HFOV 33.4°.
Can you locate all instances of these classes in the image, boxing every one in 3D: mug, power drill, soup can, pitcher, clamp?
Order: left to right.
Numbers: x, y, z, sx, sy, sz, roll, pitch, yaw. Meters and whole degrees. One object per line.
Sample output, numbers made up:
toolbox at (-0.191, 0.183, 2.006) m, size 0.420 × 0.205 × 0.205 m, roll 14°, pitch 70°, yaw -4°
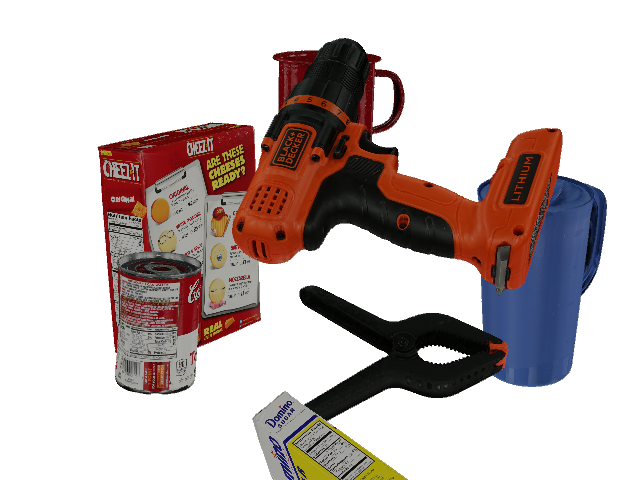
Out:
soup can at (-0.133, 0.067, 0.870) m, size 0.068 × 0.102 × 0.068 m, roll 4°, pitch 14°, yaw -1°
mug at (0.016, -0.119, 0.925) m, size 0.117 × 0.081 × 0.093 m, roll -4°, pitch 17°, yaw -17°
clamp at (0.073, 0.117, 1.025) m, size 0.210 × 0.164 × 0.036 m, roll 6°, pitch -43°, yaw 5°
power drill at (0.055, -0.050, 0.687) m, size 0.188 × 0.184 × 0.057 m, roll 12°, pitch -32°, yaw 17°
pitcher at (0.263, 0.046, 1.286) m, size 0.149 × 0.243 × 0.145 m, roll 4°, pitch 24°, yaw 14°

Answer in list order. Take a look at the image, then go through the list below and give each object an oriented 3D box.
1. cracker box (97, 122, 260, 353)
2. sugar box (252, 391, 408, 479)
cracker box at (-0.138, -0.002, 1.077) m, size 0.072 × 0.214 × 0.163 m, roll 9°, pitch 18°, yaw 35°
sugar box at (0.022, 0.203, 0.860) m, size 0.176 × 0.093 × 0.048 m, roll 26°, pitch 53°, yaw 39°
